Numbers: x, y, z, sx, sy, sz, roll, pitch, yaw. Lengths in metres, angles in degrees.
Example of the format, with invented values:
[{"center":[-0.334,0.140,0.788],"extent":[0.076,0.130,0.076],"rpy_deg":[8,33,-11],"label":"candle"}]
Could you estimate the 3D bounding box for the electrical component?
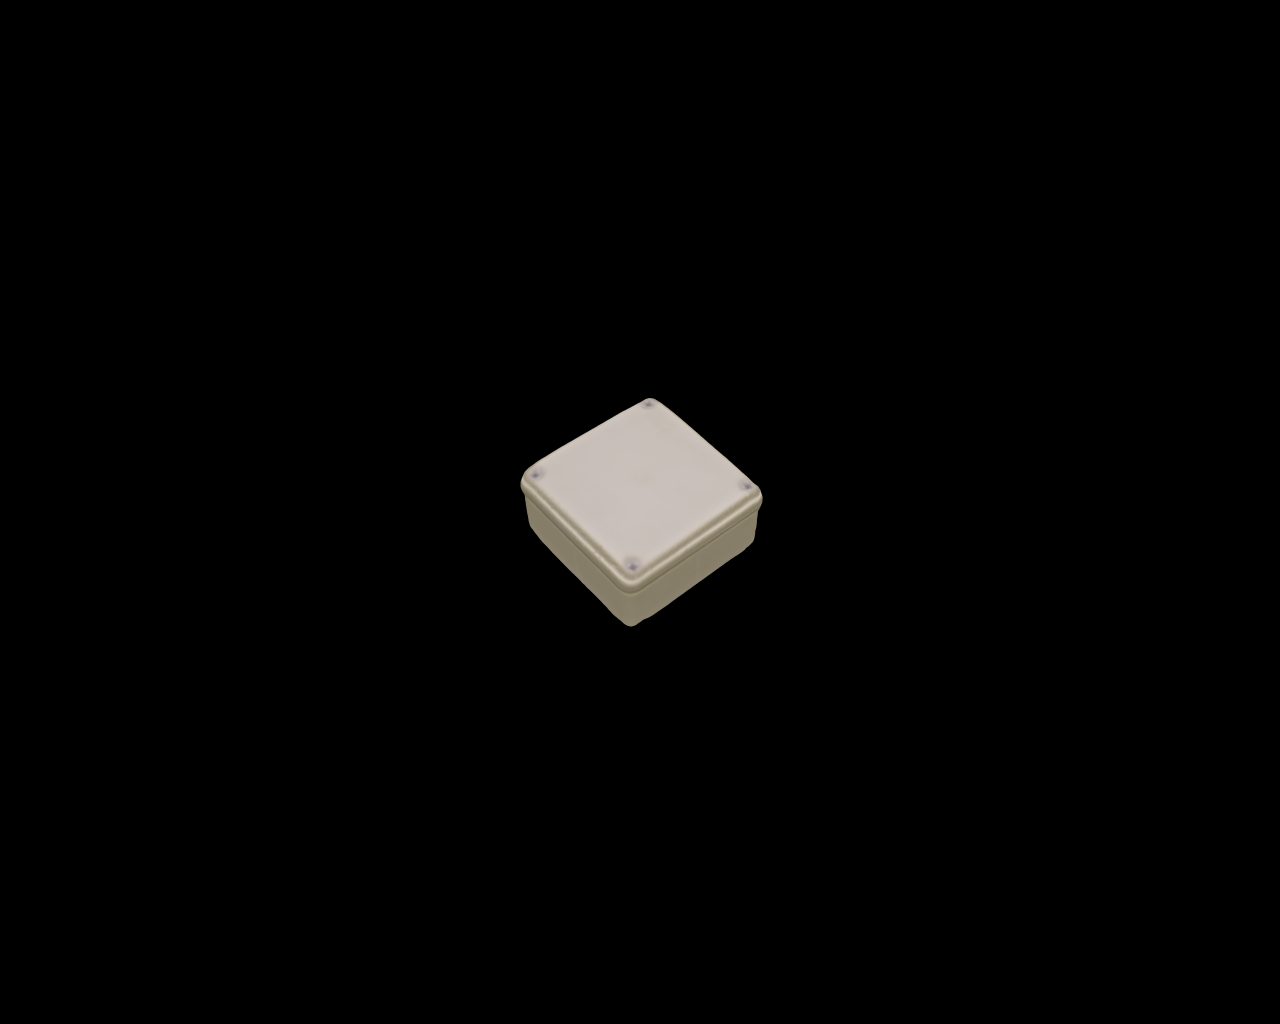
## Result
[{"center":[0.001,-0.003,0.650],"extent":[0.109,0.056,0.109],"rpy_deg":[-33,58,-24],"label":"electrical component"}]
